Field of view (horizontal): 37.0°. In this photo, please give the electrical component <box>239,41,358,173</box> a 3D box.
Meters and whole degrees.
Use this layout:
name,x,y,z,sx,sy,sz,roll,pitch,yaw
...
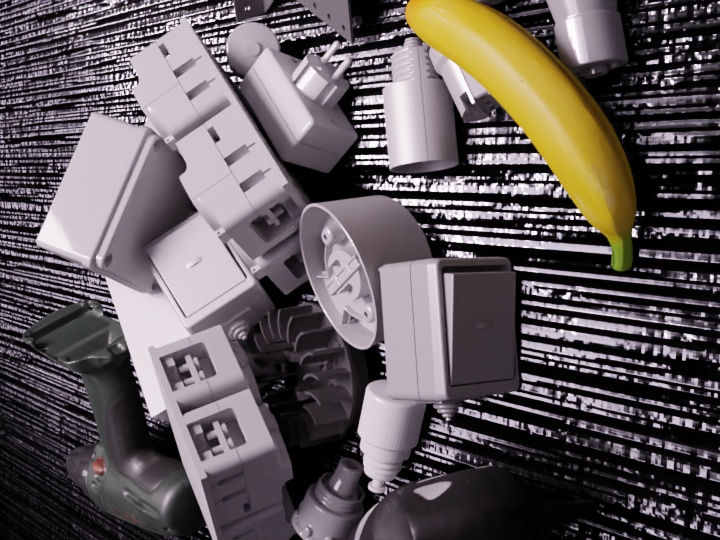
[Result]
name,x,y,z,sx,sy,sz,roll,pitch,yaw
electrical component,-0.033,-0.126,0.758,0.075,0.047,0.083,-48,53,26

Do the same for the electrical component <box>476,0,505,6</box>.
name,x,y,z,sx,sy,sz,roll,pitch,yaw
electrical component,0.064,-0.186,0.630,0.043,0.043,0.081,-16,78,52

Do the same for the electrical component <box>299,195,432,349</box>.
name,x,y,z,sx,sy,sz,roll,pitch,yaw
electrical component,0.000,0.000,0.697,0.099,0.064,0.099,26,124,46

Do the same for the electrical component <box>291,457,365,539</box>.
name,x,y,z,sx,sy,sz,roll,pitch,yaw
electrical component,-0.017,0.160,0.748,0.048,0.048,0.062,42,117,43

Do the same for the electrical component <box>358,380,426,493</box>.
name,x,y,z,sx,sy,sz,roll,pitch,yaw
electrical component,0.018,0.108,0.703,0.040,0.040,0.078,30,115,48

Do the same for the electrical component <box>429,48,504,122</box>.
name,x,y,z,sx,sy,sz,roll,pitch,yaw
electrical component,0.067,-0.116,0.632,0.040,0.040,0.046,-39,66,46

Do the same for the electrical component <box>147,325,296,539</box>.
name,x,y,z,sx,sy,sz,roll,pitch,yaw
electrical component,-0.094,0.134,0.780,0.186,0.060,0.105,91,155,-55

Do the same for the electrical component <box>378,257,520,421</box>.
name,x,y,z,sx,sy,sz,roll,pitch,yaw
electrical component,0.055,0.041,0.634,0.061,0.062,0.096,-7,85,53

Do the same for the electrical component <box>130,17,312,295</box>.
name,x,y,z,sx,sy,sz,roll,pitch,yaw
electrical component,-0.093,-0.080,0.777,0.060,0.105,0.186,-34,56,3

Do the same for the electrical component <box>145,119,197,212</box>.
name,x,y,z,sx,sy,sz,roll,pitch,yaw
electrical component,-0.162,-0.072,0.925,0.099,0.048,0.099,-50,54,41

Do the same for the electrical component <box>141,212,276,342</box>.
name,x,y,z,sx,sy,sz,roll,pitch,yaw
electrical component,-0.110,0.011,0.791,0.096,0.062,0.061,55,176,27

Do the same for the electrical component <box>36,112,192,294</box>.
name,x,y,z,sx,sy,sz,roll,pitch,yaw
electrical component,-0.178,-0.048,0.809,0.056,0.108,0.108,20,83,14

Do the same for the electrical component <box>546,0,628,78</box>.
name,x,y,z,sx,sy,sz,roll,pitch,yaw
electrical component,0.118,-0.134,0.564,0.044,0.044,0.065,-13,86,52

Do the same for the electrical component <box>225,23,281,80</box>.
name,x,y,z,sx,sy,sz,roll,pitch,yaw
electrical component,-0.081,-0.162,0.814,0.078,0.040,0.040,-151,62,-84

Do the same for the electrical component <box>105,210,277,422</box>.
name,x,y,z,sx,sy,sz,roll,pitch,yaw
electrical component,-0.137,0.039,0.865,0.089,0.062,0.150,-31,62,11

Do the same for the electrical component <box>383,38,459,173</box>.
name,x,y,z,sx,sy,sz,roll,pitch,yaw
electrical component,0.036,-0.104,0.669,0.043,0.043,0.081,-10,83,52
